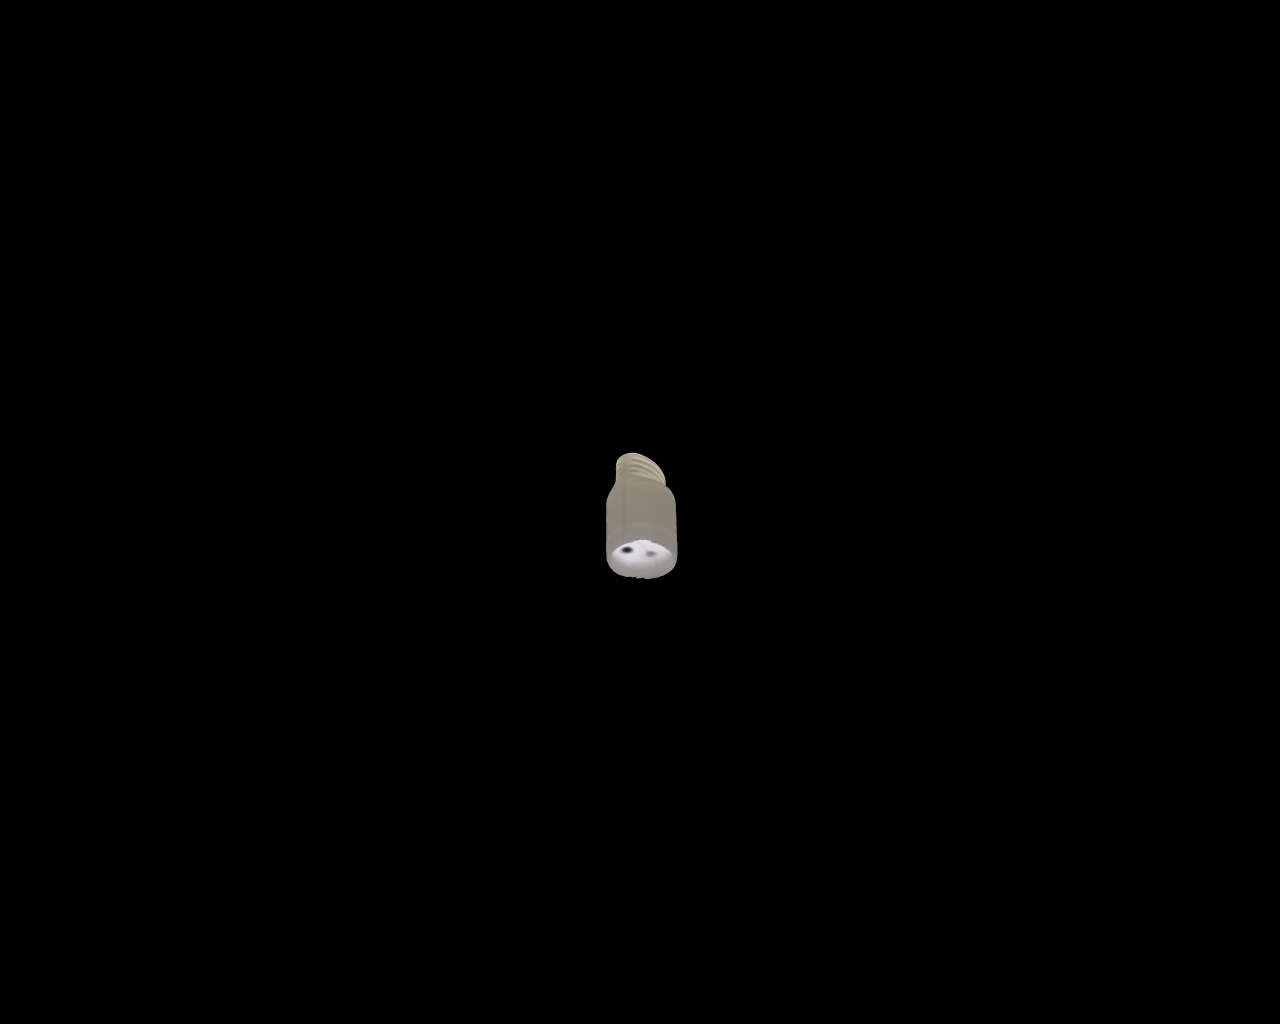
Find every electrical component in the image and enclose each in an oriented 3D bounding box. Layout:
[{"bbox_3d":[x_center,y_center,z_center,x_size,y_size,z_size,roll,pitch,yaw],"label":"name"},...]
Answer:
[{"bbox_3d":[0.001,-0.003,0.650,0.043,0.081,0.043,0,-37,0],"label":"electrical component"}]
